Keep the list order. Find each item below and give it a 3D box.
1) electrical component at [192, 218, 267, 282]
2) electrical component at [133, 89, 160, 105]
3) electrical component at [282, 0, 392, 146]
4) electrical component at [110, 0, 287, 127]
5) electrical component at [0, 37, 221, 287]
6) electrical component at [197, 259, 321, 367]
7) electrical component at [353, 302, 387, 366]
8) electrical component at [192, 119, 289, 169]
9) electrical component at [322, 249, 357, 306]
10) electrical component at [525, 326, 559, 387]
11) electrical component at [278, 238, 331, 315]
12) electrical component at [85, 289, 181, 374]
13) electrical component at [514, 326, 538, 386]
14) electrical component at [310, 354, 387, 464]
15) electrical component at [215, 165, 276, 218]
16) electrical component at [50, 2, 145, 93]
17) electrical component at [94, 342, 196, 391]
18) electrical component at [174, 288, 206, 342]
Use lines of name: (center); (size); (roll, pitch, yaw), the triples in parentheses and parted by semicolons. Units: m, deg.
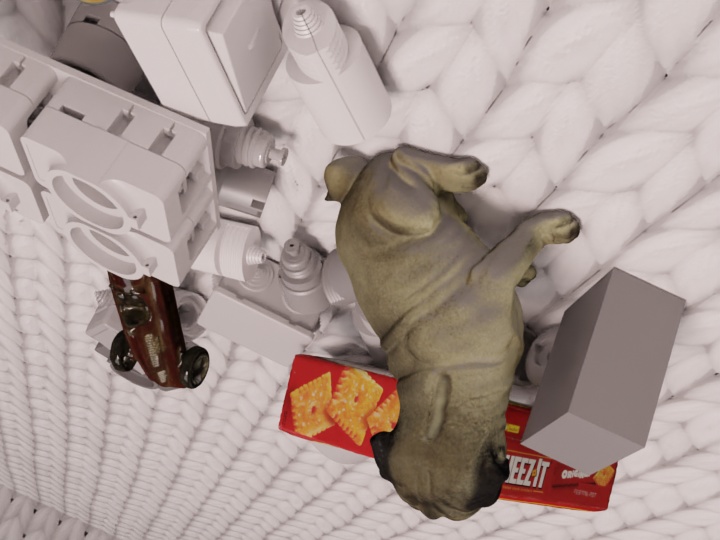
electrical component: (-0.110, -0.018, 0.830); (0.081, 0.043, 0.043); (13, 153, 21)
electrical component: (-0.175, -0.082, 0.747); (0.109, 0.056, 0.109); (28, 154, -10)
electrical component: (-0.016, -0.109, 0.576); (0.043, 0.043, 0.081); (9, 151, 29)
electrical component: (-0.078, -0.123, 0.580); (0.061, 0.061, 0.096); (13, 153, 21)
electrical component: (-0.182, -0.067, 0.636); (0.186, 0.060, 0.105); (24, 153, 9)
electrical component: (-0.080, 0.031, 0.893); (0.100, 0.048, 0.099); (27, 154, -7)
electrical component: (0.018, 0.037, 0.829); (0.043, 0.043, 0.081); (12, 152, 24)
electrical component: (-0.084, -0.083, 0.686); (0.078, 0.040, 0.040); (19, 154, 10)
electrical component: (0.000, 0.000, 0.773); (0.043, 0.043, 0.081); (35, 152, -22)
electrical component: (0.155, 0.072, 0.783); (0.062, 0.048, 0.048); (31, 154, -30)
electrical component: (-0.043, 0.002, 0.816); (0.040, 0.040, 0.078); (14, 153, 20)
electrical component: (-0.220, 0.054, 1.043); (0.096, 0.061, 0.062); (34, 153, -21)
electrical component: (0.104, 0.067, 0.812); (0.045, 0.045, 0.055); (38, 151, -27)
electrical component: (-0.010, 0.123, 0.962); (0.099, 0.099, 0.064); (36, 146, -24)
electrical component: (-0.085, -0.059, 0.737); (0.046, 0.040, 0.040); (19, 155, -5)
electrical component: (-0.157, -0.128, 0.653); (0.055, 0.047, 0.055); (19, 154, 10)
electrical component: (-0.221, 0.086, 1.111); (0.089, 0.055, 0.050); (35, 152, -23)
electrical component: (-0.172, 0.043, 0.995); (0.055, 0.048, 0.066); (-8, 116, 44)
